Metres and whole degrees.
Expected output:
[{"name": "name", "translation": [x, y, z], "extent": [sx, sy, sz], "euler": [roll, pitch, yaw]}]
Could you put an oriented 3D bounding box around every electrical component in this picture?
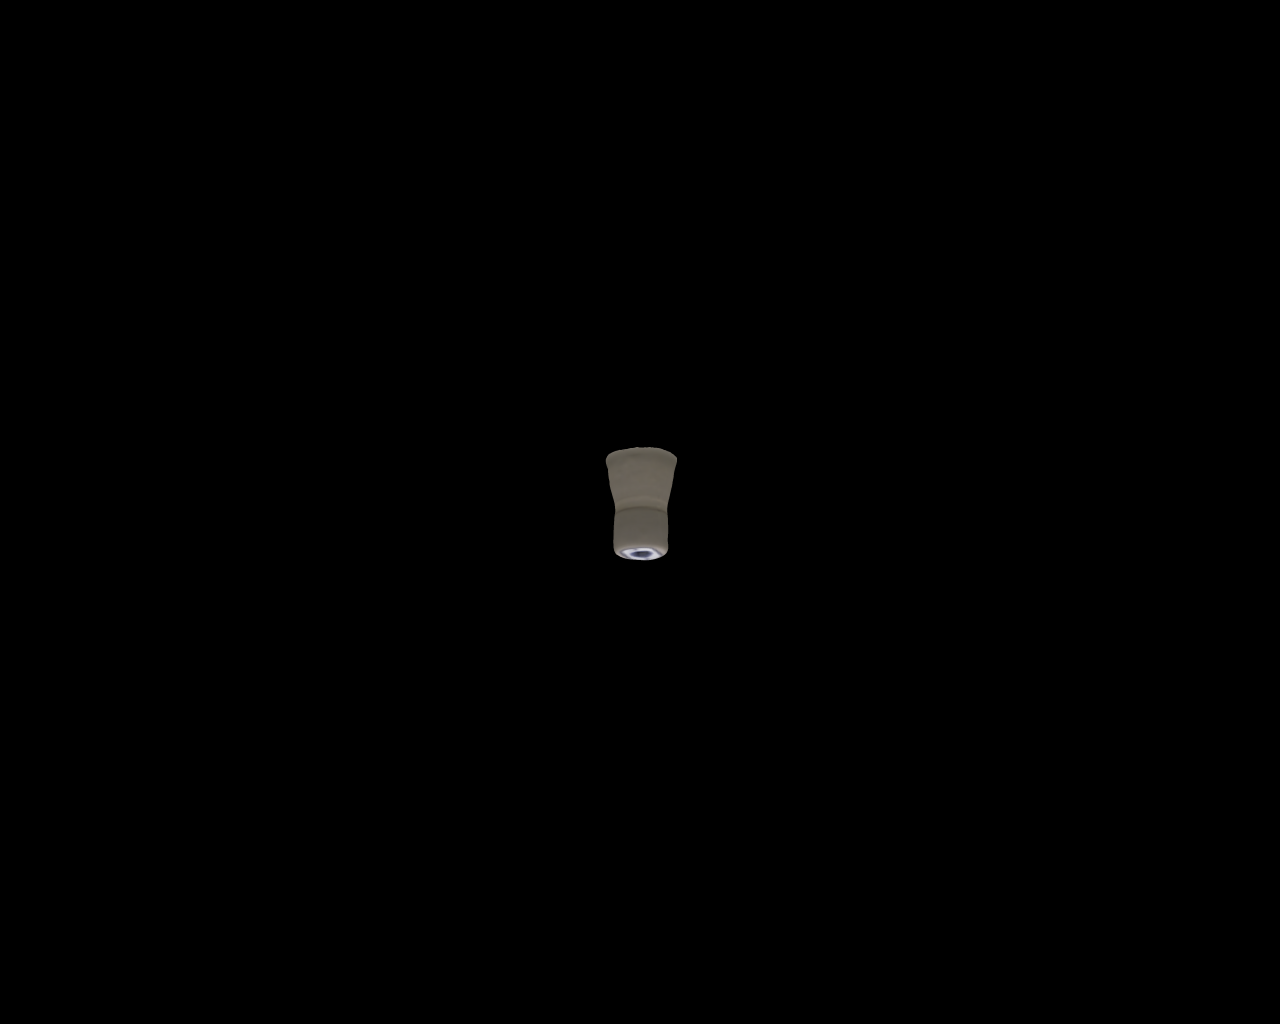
[{"name": "electrical component", "translation": [0.001, -0.003, 0.650], "extent": [0.044, 0.065, 0.044], "euler": [0, -18, 0]}]
